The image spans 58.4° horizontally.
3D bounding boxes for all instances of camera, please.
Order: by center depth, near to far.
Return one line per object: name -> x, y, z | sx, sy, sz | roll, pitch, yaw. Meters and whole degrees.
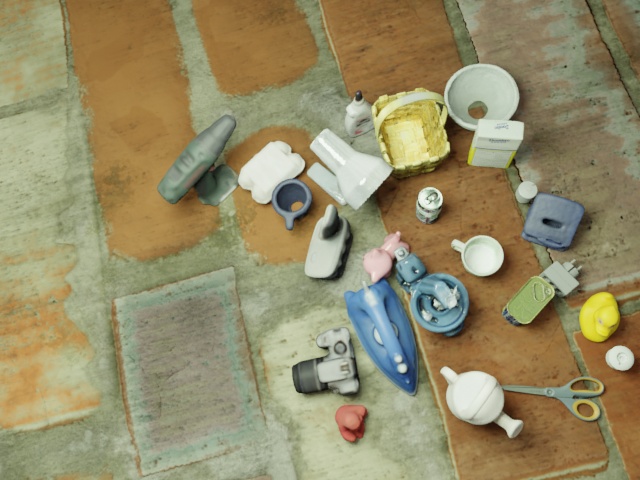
camera -> 0.008, 0.264, 1.207 | 0.136, 0.101, 0.143 | -12, 74, 4

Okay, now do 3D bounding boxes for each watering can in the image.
watering can -> 0.311, 0.309, 1.110 | 0.172, 0.194, 0.101 | 17, 78, 11

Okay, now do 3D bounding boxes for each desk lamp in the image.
desk lamp -> 0.057, -0.148, 1.249 | 0.203, 0.214, 0.118 | 40, 84, 15

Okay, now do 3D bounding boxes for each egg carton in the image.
egg carton -> -0.115, -0.160, 1.348 | 0.150, 0.069, 0.107 | -44, 75, -5

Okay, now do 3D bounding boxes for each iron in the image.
iron -> 0.141, 0.200, 1.186 | 0.118, 0.141, 0.258 | -25, 74, 0

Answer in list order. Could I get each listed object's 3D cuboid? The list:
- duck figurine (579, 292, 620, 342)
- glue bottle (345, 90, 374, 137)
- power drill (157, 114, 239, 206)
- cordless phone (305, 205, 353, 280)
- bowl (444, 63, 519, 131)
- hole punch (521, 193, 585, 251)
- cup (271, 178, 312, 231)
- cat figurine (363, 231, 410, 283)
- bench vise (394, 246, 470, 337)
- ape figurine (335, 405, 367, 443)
duck figurine -> 0.583, 0.155, 1.173 | 0.077, 0.086, 0.105 | 19, 79, 12
glue bottle -> 0.090, -0.294, 1.303 | 0.078, 0.173, 0.037 | -29, 74, -1
power drill -> -0.254, -0.162, 1.293 | 0.075, 0.208, 0.230 | 43, 84, 15
cordless phone -> 0.011, 0.004, 1.230 | 0.094, 0.185, 0.148 | 10, 77, 10
bowl -> 0.369, -0.318, 1.327 | 0.167, 0.075, 0.167 | -2, 75, 7
hole punch -> 0.499, -0.037, 1.230 | 0.108, 0.091, 0.101 | 19, 79, 11
cup -> -0.059, -0.070, 1.304 | 0.091, 0.095, 0.118 | 1, 76, 7
cat figurine -> 0.138, 0.035, 1.242 | 0.067, 0.118, 0.128 | 37, 83, 14
bench vise -> 0.214, 0.104, 1.162 | 0.207, 0.220, 0.121 | 35, 82, 14
ape figurine -> 0.065, 0.372, 1.177 | 0.076, 0.092, 0.078 | 42, 84, 15
